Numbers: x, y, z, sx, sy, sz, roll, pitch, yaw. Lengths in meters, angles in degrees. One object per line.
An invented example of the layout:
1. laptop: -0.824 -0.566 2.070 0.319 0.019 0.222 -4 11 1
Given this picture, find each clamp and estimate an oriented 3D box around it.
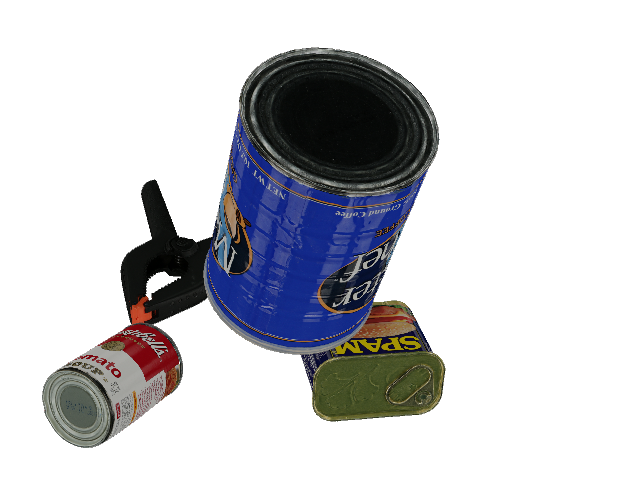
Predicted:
1. clamp: -0.147 0.011 1.070 0.165 0.036 0.209 19 39 17

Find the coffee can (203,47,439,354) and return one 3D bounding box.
1. coffee can: -0.004 -0.018 0.582 0.102 0.103 0.140 0 -39 -15

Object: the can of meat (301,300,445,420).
1. can of meat: 0.036 0.091 0.836 0.102 0.057 0.084 -3 28 -11

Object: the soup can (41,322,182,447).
1. soup can: -0.166 0.115 0.857 0.069 0.068 0.102 0 16 26
